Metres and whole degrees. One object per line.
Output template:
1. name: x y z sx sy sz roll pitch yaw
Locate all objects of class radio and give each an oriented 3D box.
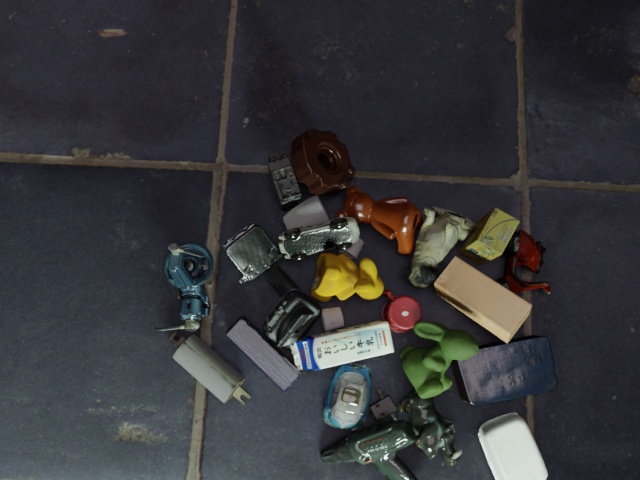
1. radio: 0.442 0.312 1.292 0.230 0.073 0.131 -11 80 -1

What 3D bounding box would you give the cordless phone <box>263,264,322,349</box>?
1. cordless phone: -0.098 0.160 1.316 0.184 0.088 0.146 47 108 29

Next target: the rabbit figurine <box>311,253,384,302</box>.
1. rabbit figurine: 0.082 0.092 1.304 0.173 0.162 0.122 21 66 -15

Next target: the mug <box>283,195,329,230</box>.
1. mug: -0.033 -0.045 1.357 0.107 0.081 0.109 -22 91 6

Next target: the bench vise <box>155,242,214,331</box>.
1. bench vise: -0.314 0.089 1.251 0.129 0.240 0.223 7 63 4

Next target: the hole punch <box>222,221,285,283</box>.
1. hole punch: -0.172 0.025 1.342 0.142 0.092 0.115 -38 112 -10

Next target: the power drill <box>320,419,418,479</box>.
1. power drill: 0.140 0.524 1.231 0.232 0.086 0.207 -35 80 18

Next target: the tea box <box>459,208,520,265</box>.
1. tea box: 0.407 -0.005 1.303 0.068 0.169 0.098 31 82 5

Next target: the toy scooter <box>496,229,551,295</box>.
1. toy scooter: 0.515 0.071 1.337 0.135 0.075 0.183 13 85 4

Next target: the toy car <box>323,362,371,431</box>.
1. toy car: 0.071 0.369 1.260 0.109 0.103 0.161 16 81 1

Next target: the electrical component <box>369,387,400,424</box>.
1. electrical component: 0.150 0.406 1.294 0.063 0.021 0.094 -29 81 -6

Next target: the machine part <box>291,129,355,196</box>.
1. machine part: 0.008 -0.195 1.348 0.179 0.056 0.179 19 59 -35

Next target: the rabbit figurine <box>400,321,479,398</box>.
1. rabbit figurine: 0.282 0.260 1.245 0.170 0.121 0.159 -40 58 19

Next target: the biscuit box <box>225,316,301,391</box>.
1. biscuit box: -0.137 0.272 1.297 0.203 0.059 0.063 43 83 7

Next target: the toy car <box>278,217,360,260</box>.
1. toy car: -0.003 -0.004 1.308 0.202 0.056 0.073 -13 111 7

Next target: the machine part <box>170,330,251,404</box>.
1. machine part: -0.265 0.305 1.280 0.243 0.079 0.079 38 81 6

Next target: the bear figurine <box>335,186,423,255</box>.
1. bear figurine: 0.148 -0.054 1.350 0.196 0.131 0.120 10 64 22

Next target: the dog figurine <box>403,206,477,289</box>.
1. dog figurine: 0.295 0.024 1.343 0.121 0.172 0.190 35 114 44

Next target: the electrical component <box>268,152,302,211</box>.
1. electrical component: -0.092 -0.150 1.353 0.058 0.115 0.134 -19 79 -8

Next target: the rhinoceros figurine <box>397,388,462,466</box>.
1. rhinoceros figurine: 0.261 0.442 1.268 0.112 0.073 0.190 -23 78 -16
